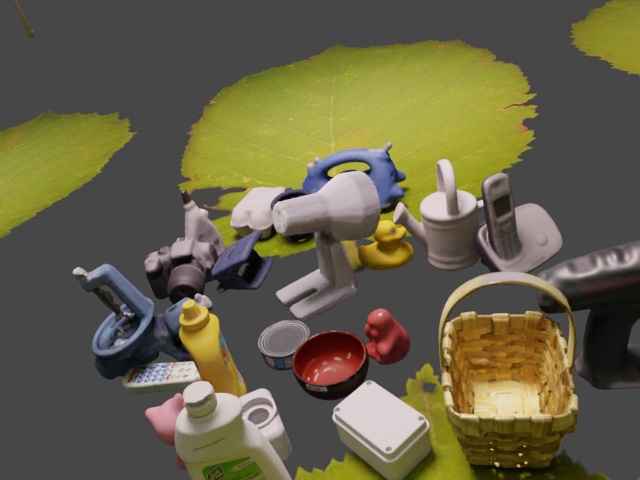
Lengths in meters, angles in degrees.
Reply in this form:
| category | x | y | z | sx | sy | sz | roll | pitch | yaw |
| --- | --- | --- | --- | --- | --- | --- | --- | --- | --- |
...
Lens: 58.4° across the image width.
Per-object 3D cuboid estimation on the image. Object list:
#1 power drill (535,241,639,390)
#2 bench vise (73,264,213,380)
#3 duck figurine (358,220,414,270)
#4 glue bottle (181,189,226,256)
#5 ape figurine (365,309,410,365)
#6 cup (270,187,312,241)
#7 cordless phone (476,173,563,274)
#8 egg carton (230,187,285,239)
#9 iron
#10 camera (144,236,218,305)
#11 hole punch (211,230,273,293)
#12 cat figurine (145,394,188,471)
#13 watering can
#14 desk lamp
| category | x | y | z | sx | sy | sz | roll | pitch | yaw |
| --- | --- | --- | --- | --- | --- | --- | --- | --- | --- |
| power drill | 0.392 | 0.089 | 0.720 | 0.229 | 0.209 | 0.075 | -7 | 33 | 12 |
| bench vise | -0.295 | 0.112 | 0.942 | 0.208 | 0.220 | 0.121 | -28 | 34 | -21 |
| duck figurine | 0.120 | 0.004 | 1.076 | 0.104 | 0.086 | 0.077 | -10 | 32 | 6 |
| glue bottle | -0.254 | -0.029 | 1.191 | 0.037 | 0.173 | 0.078 | 17 | 44 | 40 |
| ape figurine | 0.095 | 0.141 | 0.864 | 0.076 | 0.092 | 0.078 | -7 | 32 | 11 |
| cup | -0.053 | -0.054 | 1.227 | 0.091 | 0.095 | 0.117 | -16 | 32 | -3 |
| cordless phone | 0.333 | -0.038 | 0.965 | 0.148 | 0.185 | 0.093 | -28 | 34 | -21 |
| egg carton | -0.130 | -0.065 | 1.298 | 0.107 | 0.069 | 0.150 | 3 | 36 | 25 |
| iron | 0.056 | -0.139 | 1.273 | 0.257 | 0.142 | 0.118 | -5 | 33 | 14 |
| camera | -0.276 | 0.066 | 1.120 | 0.143 | 0.101 | 0.136 | -12 | 32 | 3 |
| hole punch | -0.160 | 0.040 | 1.124 | 0.101 | 0.091 | 0.109 | -2 | 34 | 18 |
| cat figurine | -0.171 | 0.258 | 0.760 | 0.127 | 0.118 | 0.067 | 18 | 44 | 40 |
| watering can | 0.221 | -0.047 | 1.014 | 0.173 | 0.194 | 0.100 | -21 | 33 | -11 |
| desk lamp | 0.009 | 0.004 | 0.999 | 0.203 | 0.214 | 0.117 | -27 | 34 | -20 |
